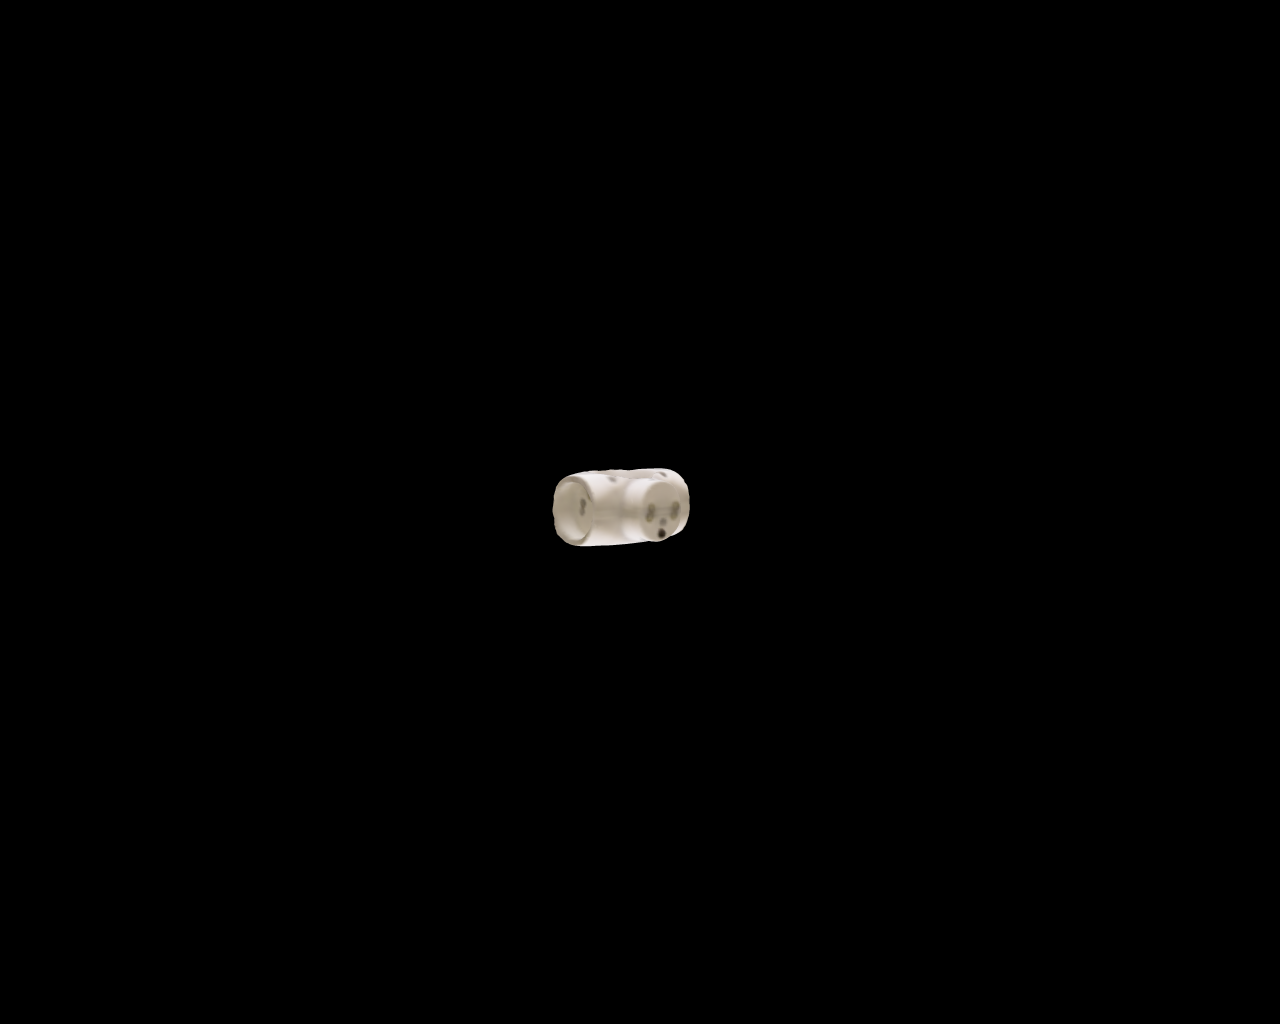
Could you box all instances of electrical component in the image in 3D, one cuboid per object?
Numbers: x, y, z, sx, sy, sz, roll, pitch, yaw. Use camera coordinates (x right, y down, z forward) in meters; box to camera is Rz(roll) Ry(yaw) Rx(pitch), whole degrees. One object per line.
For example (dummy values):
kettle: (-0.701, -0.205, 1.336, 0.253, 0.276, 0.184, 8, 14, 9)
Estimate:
electrical component: (0.001, -0.003, 0.650, 0.077, 0.044, 0.079, -5, 8, -40)
